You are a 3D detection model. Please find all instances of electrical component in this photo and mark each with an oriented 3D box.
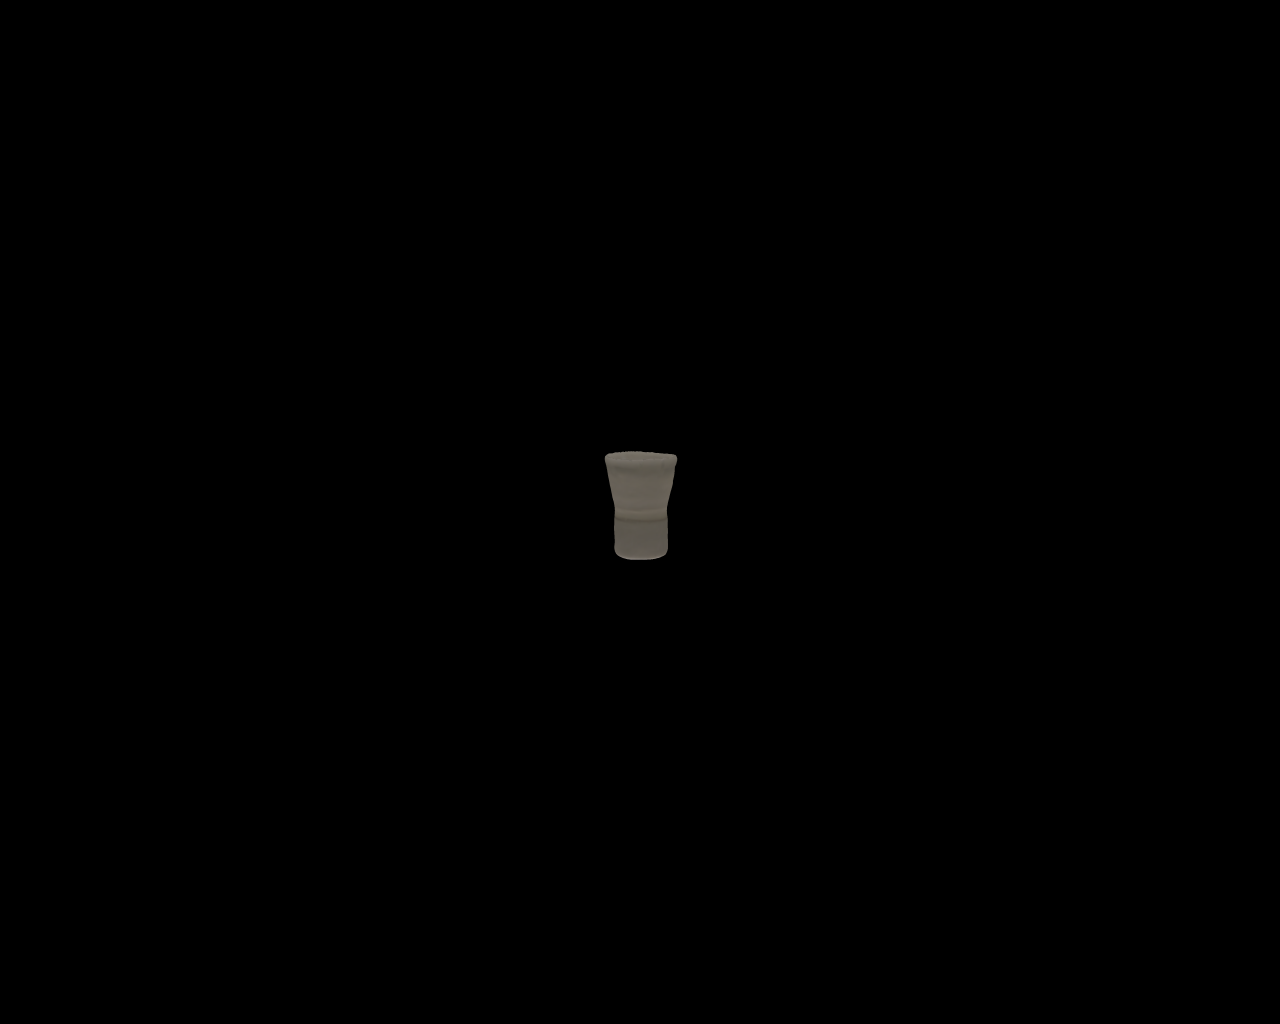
[{"bbox_3d":[0.001,-0.003,0.650,0.044,0.065,0.044,0,11,0],"label":"electrical component"}]
